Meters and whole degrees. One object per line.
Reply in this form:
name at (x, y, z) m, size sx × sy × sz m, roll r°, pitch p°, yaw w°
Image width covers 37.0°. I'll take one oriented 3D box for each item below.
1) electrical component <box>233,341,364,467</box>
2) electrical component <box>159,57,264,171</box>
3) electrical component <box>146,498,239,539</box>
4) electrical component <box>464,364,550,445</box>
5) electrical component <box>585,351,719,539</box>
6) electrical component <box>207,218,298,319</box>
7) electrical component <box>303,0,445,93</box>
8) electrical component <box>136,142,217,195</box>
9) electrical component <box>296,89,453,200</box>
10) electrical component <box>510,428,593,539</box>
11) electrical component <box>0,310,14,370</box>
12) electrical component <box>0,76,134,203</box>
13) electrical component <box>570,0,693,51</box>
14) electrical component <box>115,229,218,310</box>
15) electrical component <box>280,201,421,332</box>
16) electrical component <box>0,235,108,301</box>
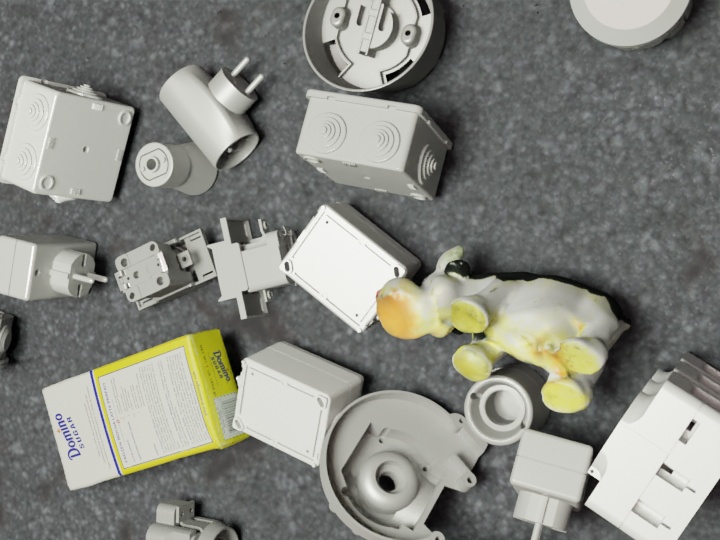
electrical component at (-0.051, 0.098, 0.831) m, size 0.096 × 0.061 × 0.061 m, roll 21°, pitch 114°, yaw 26°
electrical component at (-0.108, -0.134, 0.856) m, size 0.079 × 0.044 × 0.077 m, roll -44°, pitch 76°, yaw 18°
electrical component at (-0.135, 0.230, 0.875) m, size 0.057 × 0.058 × 0.078 m, roll 4°, pitch 94°, yaw 25°
electrical component at (0.105, 0.098, 0.775) m, size 0.055 × 0.047 × 0.055 m, roll 1°, pitch 92°, yaw 22°
electrical component at (0.197, 0.109, 0.682) m, size 0.062 × 0.150 × 0.089 m, roll 34°, pitch 104°, yaw 17°
electrical component at (-0.080, -0.004, 0.851) m, size 0.064 × 0.042 × 0.081 m, roll -13°, pitch 88°, yaw 21°
electrical component at (0.012, -0.177, 0.794) m, size 0.099 × 0.064 × 0.099 m, roll 1°, pitch 93°, yaw 22°
electrical component at (-0.149, -0.083, 0.864) m, size 0.044 × 0.065 × 0.044 m, roll 1°, pitch 92°, yaw 22°
electrical component at (0.010, -0.088, 0.781) m, size 0.100 × 0.100 × 0.048 m, roll 12°, pitch 83°, yaw 22°
electrical component at (0.128, 0.156, 0.736) m, size 0.047 × 0.083 × 0.075 m, roll 14°, pitch 77°, yaw 15°
electrical component at (-0.347, 0.058, 0.944) m, size 0.080 × 0.080 × 0.051 m, roll 14°, pitch 92°, yaw 21°
electrical component at (-0.239, -0.105, 0.883) m, size 0.048 × 0.100 × 0.099 m, roll 23°, pitch 101°, yaw 33°
electrical component at (0.186, -0.189, 0.729) m, size 0.080 × 0.051 × 0.080 m, roll 1°, pitch 92°, yaw 22°
electrical component at (-0.161, 0.001, 0.873) m, size 0.081 × 0.064 × 0.042 m, roll -24°, pitch 84°, yaw 21°
electrical component at (0.000, 0.000, 0.811) m, size 0.096 × 0.061 × 0.061 m, roll 39°, pitch 106°, yaw 9°
electrical component at (-0.247, 0.001, 0.898) m, size 0.076 × 0.083 × 0.047 m, roll 13°, pitch 97°, yaw 21°
